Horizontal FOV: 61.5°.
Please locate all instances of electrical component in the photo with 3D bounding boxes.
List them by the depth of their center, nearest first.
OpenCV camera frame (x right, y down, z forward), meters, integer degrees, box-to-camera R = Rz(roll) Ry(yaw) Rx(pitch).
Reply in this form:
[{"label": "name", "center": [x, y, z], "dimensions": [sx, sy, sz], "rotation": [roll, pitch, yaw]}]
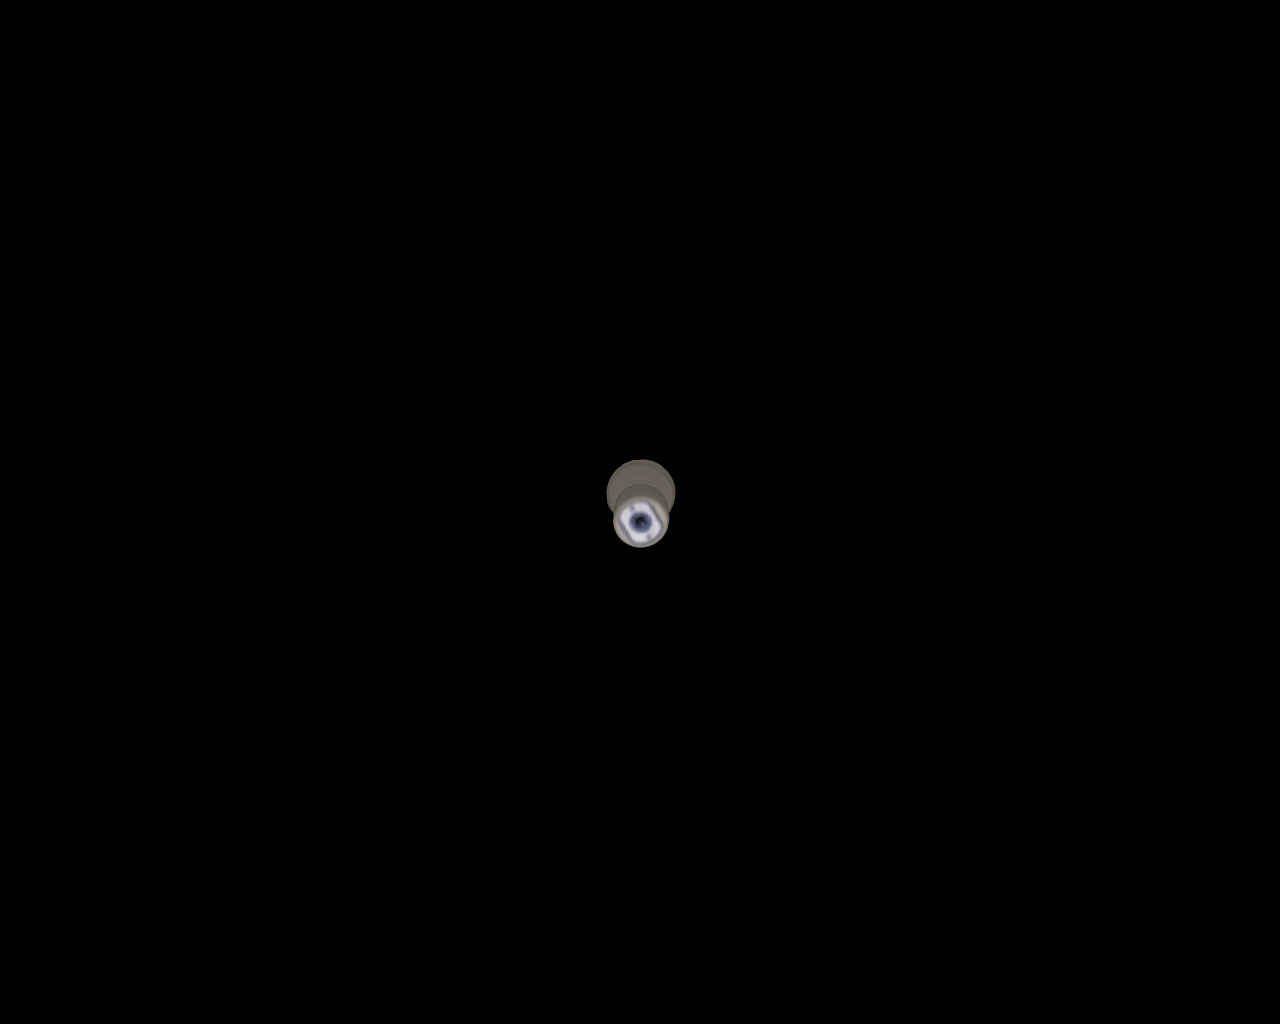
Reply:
[{"label": "electrical component", "center": [0.001, -0.003, 0.650], "dimensions": [0.044, 0.044, 0.065], "rotation": [0, 18, 0]}]
